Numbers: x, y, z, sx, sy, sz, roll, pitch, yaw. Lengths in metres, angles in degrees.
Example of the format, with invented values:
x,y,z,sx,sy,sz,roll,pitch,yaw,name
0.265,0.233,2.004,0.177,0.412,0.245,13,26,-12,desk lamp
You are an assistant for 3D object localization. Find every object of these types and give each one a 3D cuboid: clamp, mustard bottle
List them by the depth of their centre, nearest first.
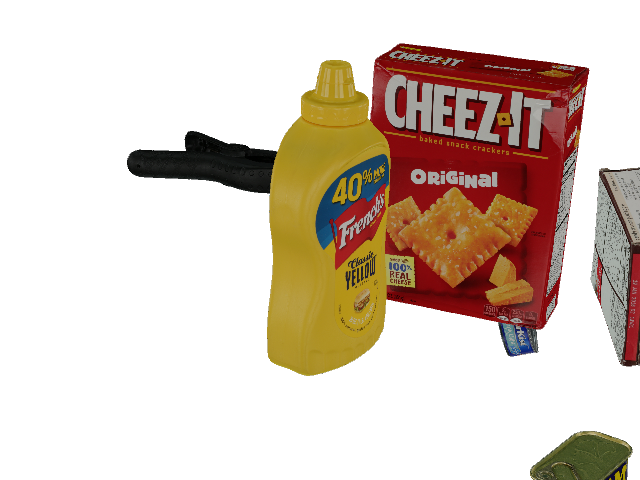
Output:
x,y,z,sx,sy,sz,roll,pitch,yaw,name
0.007,-0.018,0.669,0.058,0.192,0.096,18,29,34,mustard bottle
-0.090,-0.069,0.988,0.172,0.039,0.120,13,26,29,clamp

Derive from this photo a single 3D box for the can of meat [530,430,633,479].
x,y,z,sx,sy,sz,roll,pitch,yaw,name
0.230,0.230,0.942,0.058,0.084,0.101,14,26,41,can of meat

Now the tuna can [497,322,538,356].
x,y,z,sx,sy,sz,roll,pitch,yaw,name
0.224,0.089,1.224,0.034,0.086,0.086,-12,-3,15,tuna can

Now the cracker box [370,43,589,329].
x,y,z,sx,sy,sz,roll,pitch,yaw,name
0.123,-0.044,0.891,0.164,0.214,0.072,12,26,21,cracker box

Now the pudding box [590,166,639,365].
x,y,z,sx,sy,sz,roll,pitch,yaw,name
0.205,0.014,0.692,0.039,0.090,0.113,-2,28,3,pudding box
